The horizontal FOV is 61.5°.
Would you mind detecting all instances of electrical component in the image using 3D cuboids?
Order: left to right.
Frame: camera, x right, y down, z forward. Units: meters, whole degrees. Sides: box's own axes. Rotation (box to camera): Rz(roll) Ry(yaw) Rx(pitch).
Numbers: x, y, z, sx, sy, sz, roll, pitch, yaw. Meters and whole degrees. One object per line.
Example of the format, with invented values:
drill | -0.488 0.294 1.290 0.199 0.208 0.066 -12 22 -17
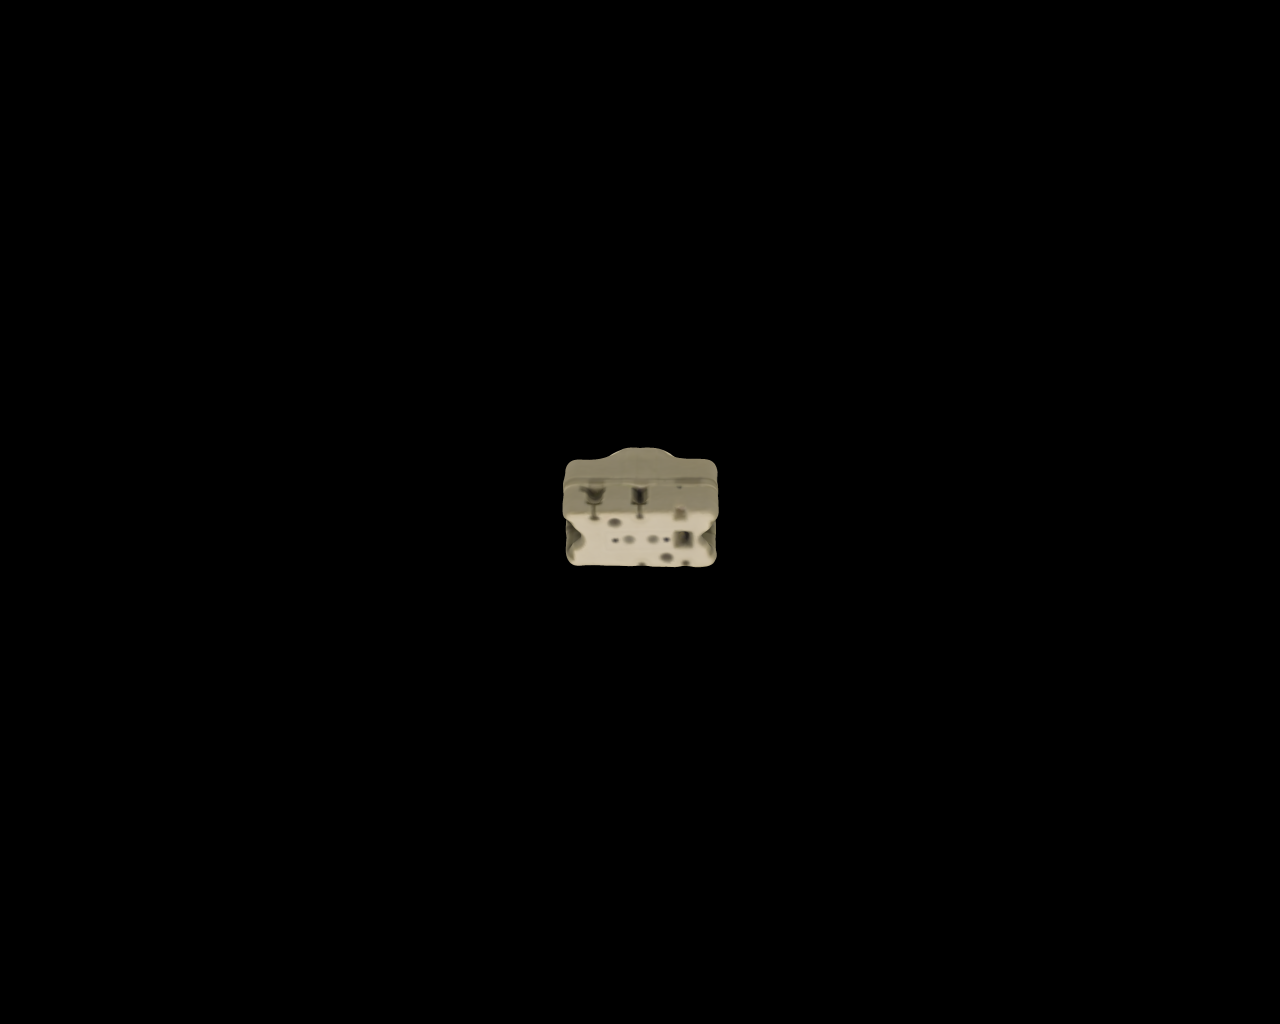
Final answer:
electrical component | 0.001 -0.003 0.650 0.089 0.050 0.056 0 44 0
